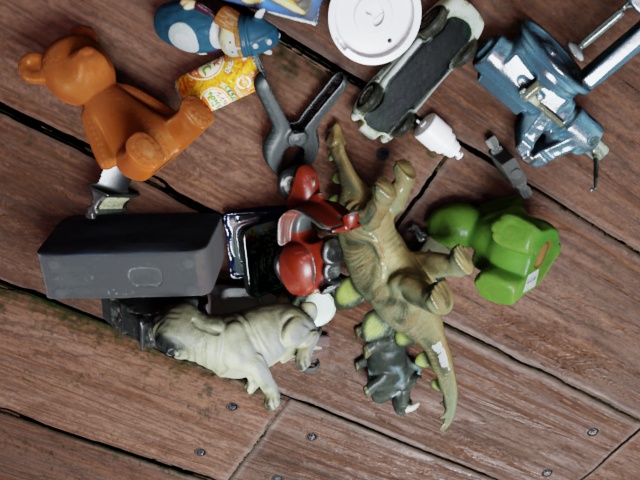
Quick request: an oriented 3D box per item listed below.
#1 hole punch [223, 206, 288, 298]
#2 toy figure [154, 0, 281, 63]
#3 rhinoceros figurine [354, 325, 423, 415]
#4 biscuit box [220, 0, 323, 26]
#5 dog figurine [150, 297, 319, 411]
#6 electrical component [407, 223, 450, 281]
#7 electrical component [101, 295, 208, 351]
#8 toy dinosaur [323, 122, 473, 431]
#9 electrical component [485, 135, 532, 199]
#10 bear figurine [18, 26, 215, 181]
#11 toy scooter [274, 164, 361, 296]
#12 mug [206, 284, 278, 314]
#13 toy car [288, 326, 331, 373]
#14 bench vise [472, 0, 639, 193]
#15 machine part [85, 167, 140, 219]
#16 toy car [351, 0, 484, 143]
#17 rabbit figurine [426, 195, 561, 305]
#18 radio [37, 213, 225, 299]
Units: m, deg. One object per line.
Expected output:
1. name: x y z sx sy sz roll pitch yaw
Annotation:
1. hole punch: -0.077 0.009 0.780 0.116 0.092 0.142 -16 112 -31
2. toy figure: -0.120 -0.239 0.622 0.155 0.064 0.057 18 84 22
3. rhinoceros figurine: 0.118 0.215 0.908 0.112 0.073 0.190 -15 117 -8
4. biscuit box: -0.095 -0.303 0.617 0.203 0.063 0.059 11 115 -10
5. dog figurine: -0.110 0.114 0.731 0.190 0.121 0.172 44 63 -24
6. electrical component: 0.154 0.030 0.824 0.102 0.045 0.078 32 84 -21
7. electrical component: -0.246 0.089 0.778 0.134 0.115 0.058 27 121 32
8. toy dinosaur: 0.107 0.058 0.742 0.198 0.105 0.471 -26 90 51
9. electrical component: 0.261 -0.102 0.745 0.021 0.063 0.094 -33 114 13
10. bear figurine: -0.239 -0.169 0.623 0.195 0.120 0.132 54 146 -13
11. toy scooter: -0.001 -0.002 0.691 0.075 0.135 0.183 -16 114 -39
12. mug: -0.117 0.102 0.821 0.107 0.081 0.109 4 140 -19
13. toy car: -0.083 0.178 0.884 0.202 0.053 0.089 3 115 -3
14. bench vise: 0.319 -0.203 0.652 0.223 0.129 0.240 44 128 -3
15. machine part: -0.264 -0.092 0.720 0.039 0.084 0.138 32 105 16
16. toy car: 0.121 -0.212 0.684 0.073 0.056 0.201 31 114 -25
17. rabbit figurine: 0.239 -0.014 0.755 0.159 0.170 0.121 -25 129 -38
18. radio: -0.253 0.020 0.741 0.230 0.131 0.073 -3 116 -2
